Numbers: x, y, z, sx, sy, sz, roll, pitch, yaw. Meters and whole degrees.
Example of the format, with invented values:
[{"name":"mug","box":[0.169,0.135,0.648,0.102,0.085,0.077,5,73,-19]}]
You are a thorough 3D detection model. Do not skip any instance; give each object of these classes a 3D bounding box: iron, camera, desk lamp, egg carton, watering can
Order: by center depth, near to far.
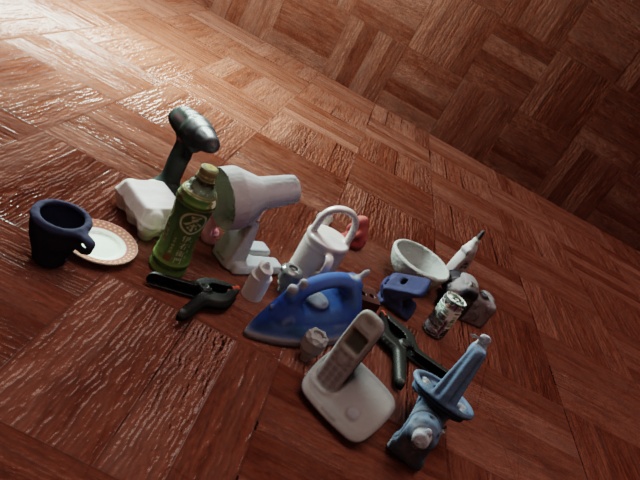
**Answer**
[{"name":"iron","box":[-0.013,0.114,1.063,0.259,0.141,0.118,-1,39,-47]},{"name":"egg carton","box":[-0.332,-0.062,1.127,0.108,0.069,0.150,-4,41,-49]},{"name":"desk lamp","box":[-0.138,-0.043,1.131,0.204,0.213,0.117,3,36,-43]},{"name":"watering can","box":[0.009,0.004,1.224,0.101,0.194,0.172,9,33,-37]},{"name":"camera","box":[0.374,0.134,1.481,0.143,0.100,0.136,24,26,-12]}]

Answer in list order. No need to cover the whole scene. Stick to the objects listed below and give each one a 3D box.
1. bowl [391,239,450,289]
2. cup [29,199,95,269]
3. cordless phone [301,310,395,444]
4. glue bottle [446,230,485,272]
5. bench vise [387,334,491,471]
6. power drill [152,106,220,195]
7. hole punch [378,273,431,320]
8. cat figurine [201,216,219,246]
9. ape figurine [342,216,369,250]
[{"name":"bowl","box":[0.246,0.075,1.482,0.168,0.074,0.167,24,26,-12]},{"name":"cup","box":[-0.406,0.005,0.900,0.117,0.095,0.092,36,26,12]},{"name":"cordless phone","box":[0.067,0.215,0.913,0.147,0.185,0.094,40,27,21]},{"name":"glue bottle","box":[0.407,0.042,1.597,0.078,0.173,0.037,-2,40,-48]},{"name":"bench vise","box":[0.213,0.265,0.937,0.121,0.219,0.207,28,26,-4]},{"name":"power drill","box":[-0.288,-0.178,1.223,0.076,0.208,0.229,9,32,-36]},{"name":"hole punch","box":[0.194,0.116,1.334,0.101,0.091,0.109,34,26,9]},{"name":"cat figurine","box":[-0.223,-0.058,1.179,0.128,0.117,0.067,24,26,-12]},{"name":"ape figurine","box":[0.095,-0.025,1.483,0.076,0.092,0.078,35,26,11]}]
